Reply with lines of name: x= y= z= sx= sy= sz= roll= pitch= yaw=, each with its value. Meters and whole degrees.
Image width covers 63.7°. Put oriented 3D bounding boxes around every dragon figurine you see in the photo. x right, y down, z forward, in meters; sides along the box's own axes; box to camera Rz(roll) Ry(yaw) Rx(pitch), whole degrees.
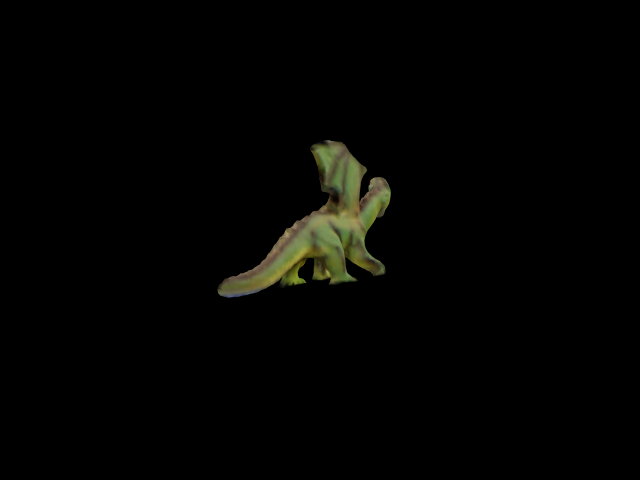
dragon figurine: x=0.003 y=-0.043 z=0.850 sx=0.122 sy=0.243 sz=0.411 roll=0 pitch=2 yaw=39
